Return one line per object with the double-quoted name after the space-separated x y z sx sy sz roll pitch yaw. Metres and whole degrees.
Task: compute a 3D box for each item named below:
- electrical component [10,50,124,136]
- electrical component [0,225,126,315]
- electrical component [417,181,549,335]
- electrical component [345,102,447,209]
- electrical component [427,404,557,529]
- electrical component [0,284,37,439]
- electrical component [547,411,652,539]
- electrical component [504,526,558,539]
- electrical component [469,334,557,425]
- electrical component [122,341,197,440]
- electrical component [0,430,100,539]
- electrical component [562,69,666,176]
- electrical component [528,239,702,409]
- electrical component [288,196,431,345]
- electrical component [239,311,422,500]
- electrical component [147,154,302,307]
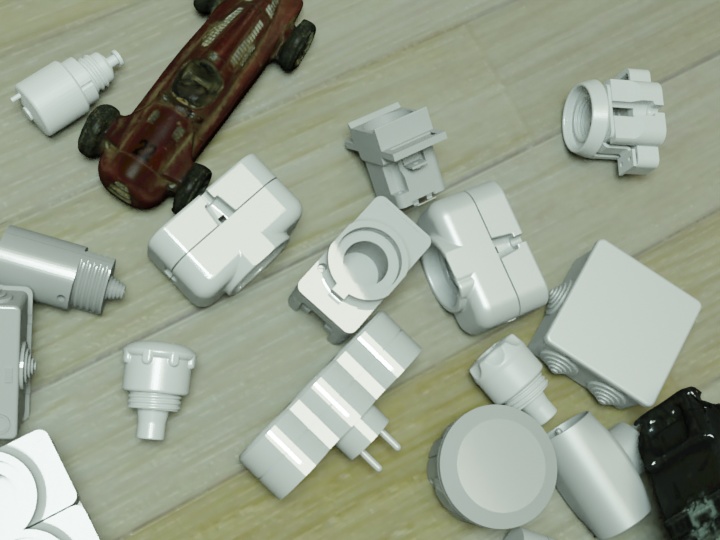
-0.196 -0.124 0.729 0.078 0.040 0.040 -37 86 -18 "electrical component"
-0.192 0.003 0.697 0.081 0.043 0.043 17 73 -8 "electrical component"
0.081 -0.006 0.753 0.059 0.053 0.095 -21 82 -16 "electrical component"
0.028 -0.079 0.750 0.042 0.081 0.063 -26 111 -16 "electrical component"
0.087 0.132 0.720 0.080 0.051 0.080 3 75 -11 "electrical component"
-0.247 0.055 0.652 0.100 0.048 0.099 3 101 -12 "electrical component"
0.175 0.132 0.744 0.079 0.043 0.077 -31 84 -18 "electrical component"
0.086 0.234 0.694 0.074 0.052 0.138 20 73 -7 "electrical component"
0.109 0.079 0.743 0.043 0.043 0.062 -40 88 -18 "electrical component"
-0.131 0.078 0.691 0.048 0.048 0.062 7 82 -11 "electrical component"
-0.197 0.182 0.641 0.089 0.061 0.150 -26 83 -17 "electrical component"
0.188 -0.111 0.801 0.057 0.058 0.078 1 76 -15 "electrical component"
0.179 0.041 0.764 0.100 0.048 0.099 33 72 -2 "electrical component"
0.000 0.000 0.732 0.050 0.055 0.089 42 72 0 "electrical component"
-0.006 0.099 0.708 0.074 0.052 0.138 44 72 1 "electrical component"
-0.087 -0.023 0.720 0.095 0.053 0.059 -43 88 -18 "electrical component"
